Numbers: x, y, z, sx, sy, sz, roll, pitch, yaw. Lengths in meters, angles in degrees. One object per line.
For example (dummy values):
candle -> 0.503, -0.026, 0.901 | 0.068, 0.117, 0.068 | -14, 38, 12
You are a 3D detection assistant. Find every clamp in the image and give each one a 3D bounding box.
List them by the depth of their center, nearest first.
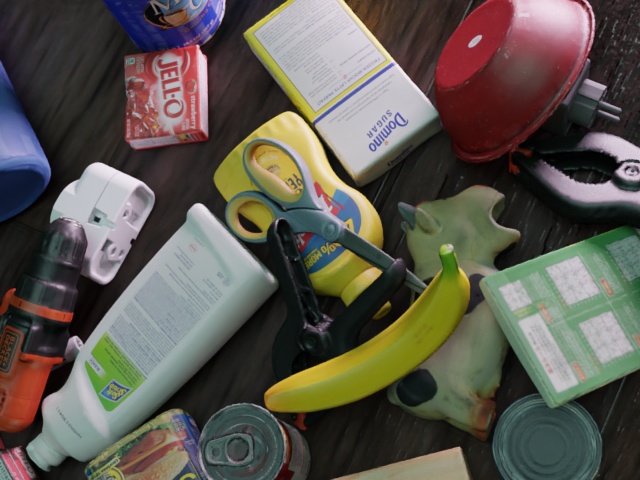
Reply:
clamp -> 0.251, -0.035, 0.852 | 0.210, 0.036, 0.164 | 10, 50, 18
clamp -> -0.006, 0.067, 0.853 | 0.120, 0.039, 0.172 | 31, 115, 27

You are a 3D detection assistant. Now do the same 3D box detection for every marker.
marker -> -0.264, 0.121, 0.943 | 0.121, 0.020, 0.020 | -28, 70, 3

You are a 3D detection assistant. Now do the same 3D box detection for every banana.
banana -> 0.045, 0.077, 0.794 | 0.198, 0.069, 0.037 | -43, 24, 22

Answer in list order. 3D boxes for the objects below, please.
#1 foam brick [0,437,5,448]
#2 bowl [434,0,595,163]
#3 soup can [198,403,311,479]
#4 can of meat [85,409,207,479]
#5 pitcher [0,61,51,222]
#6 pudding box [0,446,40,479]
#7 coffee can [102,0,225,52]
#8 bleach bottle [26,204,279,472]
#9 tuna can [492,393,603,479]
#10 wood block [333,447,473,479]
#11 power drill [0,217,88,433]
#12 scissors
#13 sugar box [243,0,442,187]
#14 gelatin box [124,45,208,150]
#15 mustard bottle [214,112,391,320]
foam brick -> -0.318, 0.186, 0.917 | 0.078, 0.053, 0.051 | -31, 70, 2
bowl -> 0.143, -0.144, 0.865 | 0.055, 0.162, 0.162 | 33, 80, -23
soup can -> -0.049, 0.169, 0.839 | 0.068, 0.102, 0.068 | -3, 73, 11
can of meat -> -0.131, 0.200, 0.872 | 0.102, 0.057, 0.084 | -33, 67, 0
pitcher -> -0.356, -0.129, 0.982 | 0.149, 0.144, 0.243 | -43, 69, 33
pudding box -> -0.274, 0.240, 0.888 | 0.113, 0.039, 0.090 | -40, 69, 11
coffee can -> -0.154, -0.241, 0.964 | 0.103, 0.140, 0.103 | -3, 73, 11
bleach bottle -> -0.155, 0.092, 0.907 | 0.251, 0.068, 0.103 | -45, 65, 0
tuna can -> 0.176, 0.162, 0.830 | 0.086, 0.033, 0.086 | -3, 73, 11
wood block -> 0.021, 0.230, 0.812 | 0.206, 0.090, 0.090 | -16, 71, 6
power drill -> -0.292, 0.052, 0.920 | 0.188, 0.057, 0.184 | 17, 87, 31
scissors -> -0.006, 0.001, 0.863 | 0.096, 0.016, 0.202 | -49, 68, 20
sugar box -> 0.020, -0.141, 0.949 | 0.093, 0.048, 0.176 | -36, 74, 0
gelatin box -> -0.142, -0.132, 0.988 | 0.073, 0.030, 0.089 | -6, 73, 10
mustard bottle -> -0.003, -0.011, 0.906 | 0.096, 0.058, 0.192 | -39, 70, 6
